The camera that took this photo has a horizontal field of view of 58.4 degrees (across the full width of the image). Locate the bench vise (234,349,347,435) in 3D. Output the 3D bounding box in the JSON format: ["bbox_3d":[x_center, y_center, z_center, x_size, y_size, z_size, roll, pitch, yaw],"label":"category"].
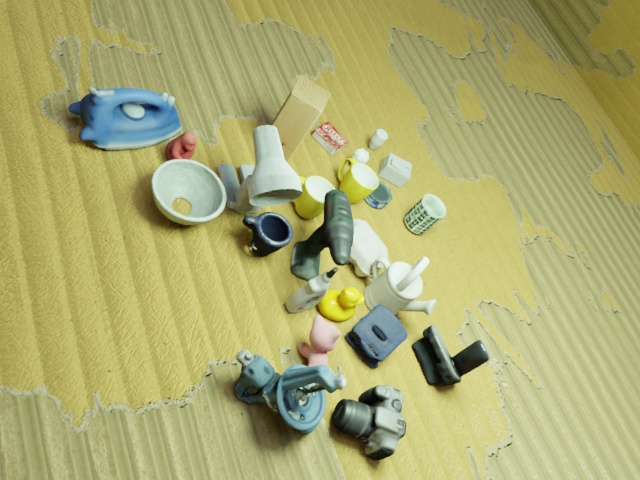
[{"bbox_3d":[-0.059,0.274,1.060,0.208,0.219,0.121,24,49,-17],"label":"bench vise"}]

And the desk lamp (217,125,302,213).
[{"bbox_3d":[-0.140,-0.146,1.310,0.118,0.213,0.203,-3,61,-35],"label":"desk lamp"}]

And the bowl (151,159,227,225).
[{"bbox_3d":[-0.297,-0.093,1.266,0.168,0.074,0.167,17,51,-22],"label":"bowl"}]

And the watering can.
[{"bbox_3d":[0.202,0.107,1.368,0.173,0.193,0.101,31,47,-11],"label":"watering can"}]

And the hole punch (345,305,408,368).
[{"bbox_3d":[0.131,0.220,1.313,0.108,0.091,0.101,48,46,5],"label":"hole punch"}]

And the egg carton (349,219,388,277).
[{"bbox_3d":[0.103,0.019,1.452,0.107,0.069,0.150,-30,78,-43],"label":"egg carton"}]

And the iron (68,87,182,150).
[{"bbox_3d":[-0.412,-0.291,1.284,0.259,0.141,0.118,-12,66,-38],"label":"iron"}]

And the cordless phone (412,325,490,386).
[{"bbox_3d":[0.317,0.253,1.346,0.094,0.184,0.147,-10,65,-37],"label":"cordless phone"}]

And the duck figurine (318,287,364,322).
[{"bbox_3d":[0.053,0.139,1.323,0.105,0.086,0.077,11,54,-27],"label":"duck figurine"}]

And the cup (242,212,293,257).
[{"bbox_3d":[-0.132,-0.008,1.300,0.118,0.094,0.091,23,49,-18],"label":"cup"}]

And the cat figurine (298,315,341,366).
[{"bbox_3d":[0.004,0.229,1.205,0.067,0.117,0.127,14,52,-25],"label":"cat figurine"}]

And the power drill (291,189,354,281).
[{"bbox_3d":[0.012,0.005,1.306,0.076,0.208,0.229,20,50,-20],"label":"power drill"}]

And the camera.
[{"bbox_3d":[0.104,0.362,1.187,0.137,0.100,0.143,26,48,-16],"label":"camera"}]

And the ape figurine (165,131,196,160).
[{"bbox_3d":[-0.315,-0.214,1.328,0.076,0.092,0.078,47,46,5],"label":"ape figurine"}]

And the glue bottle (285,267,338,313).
[{"bbox_3d":[-0.008,0.104,1.247,0.078,0.173,0.037,-15,68,-39],"label":"glue bottle"}]
